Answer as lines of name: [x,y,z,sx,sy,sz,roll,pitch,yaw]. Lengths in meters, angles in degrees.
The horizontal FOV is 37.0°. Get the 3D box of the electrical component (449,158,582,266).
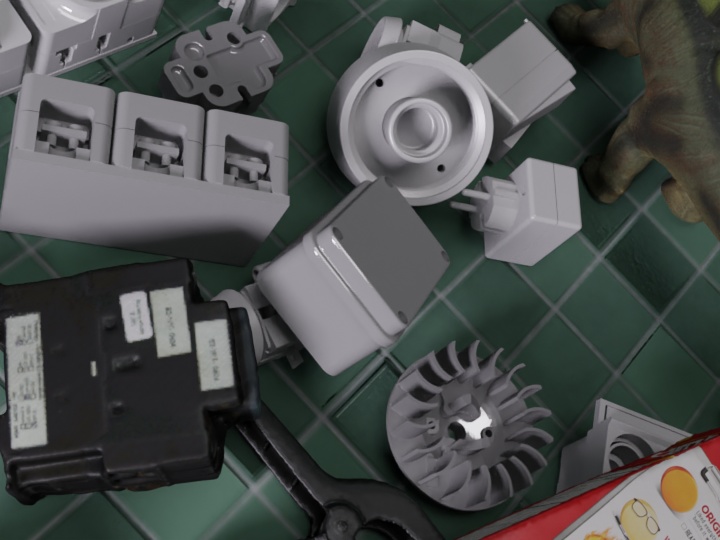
electrical component: [0.099,-0.042,0.728,0.077,0.065,0.047,10,63,-20]

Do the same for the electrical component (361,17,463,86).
electrical component: [0.032,-0.141,0.750,0.057,0.058,0.078,23,67,-14]

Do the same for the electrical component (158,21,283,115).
electrical component: [-0.093,-0.116,0.684,0.078,0.057,0.058,-28,80,-31]

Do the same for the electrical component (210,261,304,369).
electrical component: [-0.059,0.030,0.639,0.055,0.048,0.066,-19,76,-37]

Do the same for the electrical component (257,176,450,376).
electrical component: [0.000,0.000,0.639,0.078,0.057,0.113,52,29,-6]

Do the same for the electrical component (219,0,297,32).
electrical component: [-0.062,-0.219,0.707,0.063,0.121,0.078,37,58,-1]

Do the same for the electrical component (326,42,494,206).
electrical component: [0.034,-0.092,0.695,0.108,0.060,0.108,-1,102,-6]

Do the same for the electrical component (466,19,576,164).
electrical component: [0.101,-0.121,0.768,0.061,0.061,0.096,47,58,2]

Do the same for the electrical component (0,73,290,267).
electrical component: [-0.125,-0.057,0.624,0.150,0.089,0.061,9,64,-20]

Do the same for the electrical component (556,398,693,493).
electrical component: [0.192,0.142,0.686,0.121,0.063,0.078,22,60,-13]

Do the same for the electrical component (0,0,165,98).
electrical component: [-0.223,-0.169,0.650,0.186,0.060,0.105,-31,82,-31]
